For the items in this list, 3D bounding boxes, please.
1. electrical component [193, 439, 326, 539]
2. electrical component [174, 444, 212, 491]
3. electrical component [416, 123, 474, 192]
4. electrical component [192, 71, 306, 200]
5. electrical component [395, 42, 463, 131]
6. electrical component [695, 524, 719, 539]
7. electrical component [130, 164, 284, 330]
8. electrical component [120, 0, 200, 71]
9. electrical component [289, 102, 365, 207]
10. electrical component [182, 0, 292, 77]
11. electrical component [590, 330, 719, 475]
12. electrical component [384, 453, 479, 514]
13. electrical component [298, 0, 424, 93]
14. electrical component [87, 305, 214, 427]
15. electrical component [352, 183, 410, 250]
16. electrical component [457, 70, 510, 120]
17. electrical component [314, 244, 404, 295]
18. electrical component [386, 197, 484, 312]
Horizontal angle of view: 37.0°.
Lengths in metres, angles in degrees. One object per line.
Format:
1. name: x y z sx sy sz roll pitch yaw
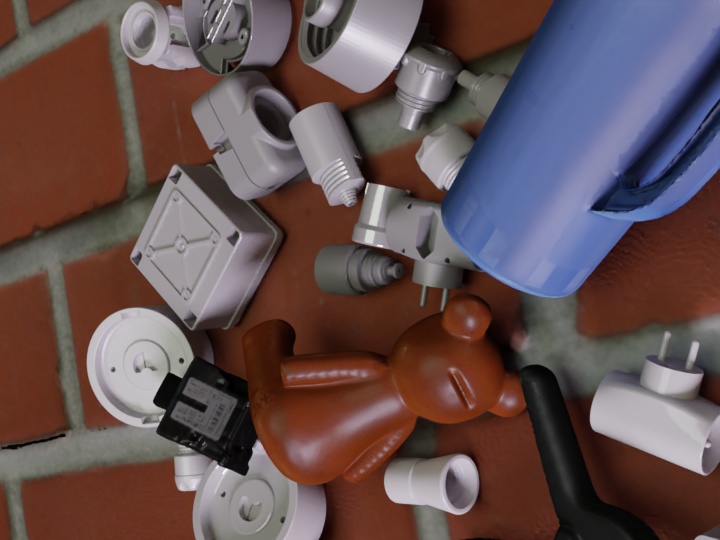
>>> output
1. electrical component: -0.078 0.200 0.893 0.108 0.060 0.108 -15 61 30
2. electrical component: -0.152 0.168 0.976 0.035 0.035 0.061 -10 83 39
3. electrical component: 0.073 -0.072 0.778 0.062 0.043 0.043 53 121 25
4. electrical component: -0.088 -0.114 0.894 0.059 0.054 0.095 -30 85 36
5. electrical component: 0.046 -0.135 0.799 0.048 0.048 0.062 38 121 32
6. electrical component: 0.229 0.205 0.651 0.050 0.056 0.089 9 97 39
7. electrical component: -0.136 -0.021 0.942 0.109 0.056 0.108 45 117 29
8. electrical component: -0.178 -0.212 0.971 0.078 0.057 0.058 1 92 39
9. electrical component: -0.022 -0.087 0.855 0.043 0.043 0.081 -35 70 35
10. electrical component: -0.107 -0.212 0.908 0.099 0.064 0.099 1 92 39
11. electrical component: 0.195 0.079 0.683 0.077 0.043 0.079 19 103 37
12. electrical component: 0.051 0.159 0.806 0.065 0.044 0.044 -7 87 44
13. electrical component: -0.007 -0.193 0.801 0.108 0.060 0.108 -39 41 46
14. electrical component: -0.185 0.083 0.977 0.108 0.060 0.108 2 97 17
15. electrical component: 0.018 -0.041 0.828 0.040 0.040 0.046 15 95 38
16. electrical component: 0.094 -0.124 0.765 0.061 0.035 0.035 39 115 33
17. electrical component: 0.000 0.000 0.842 0.078 0.040 0.040 1 92 39
18. electrical component: 0.059 -0.009 0.791 0.077 0.043 0.079 14 100 38
